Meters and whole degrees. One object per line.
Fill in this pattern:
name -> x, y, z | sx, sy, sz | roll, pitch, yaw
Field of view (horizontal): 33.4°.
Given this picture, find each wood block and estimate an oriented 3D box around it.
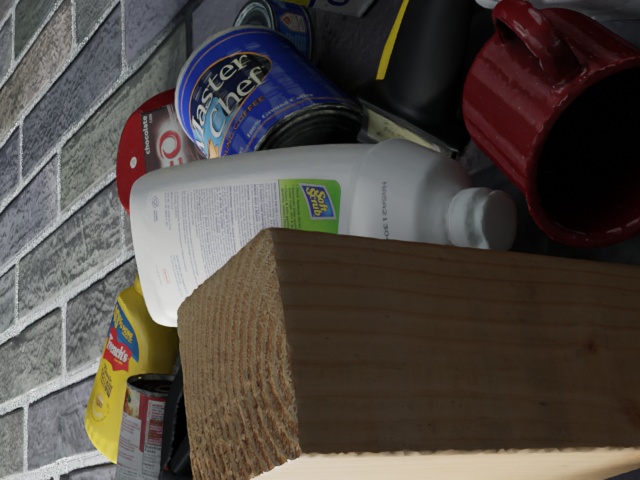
wood block -> 0.053, 0.059, 0.465 | 0.091, 0.205, 0.090 | -39, 53, 51

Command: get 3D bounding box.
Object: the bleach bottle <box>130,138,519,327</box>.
bleach bottle -> -0.004, 0.001, 0.571 | 0.251, 0.067, 0.102 | 0, 103, 47

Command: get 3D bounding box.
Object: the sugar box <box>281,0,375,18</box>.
sugar box -> -0.028, -0.197, 0.671 | 0.093, 0.176, 0.048 | -45, 46, 48

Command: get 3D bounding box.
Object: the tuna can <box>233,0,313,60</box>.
tuna can -> -0.041, -0.144, 0.826 | 0.086, 0.033, 0.086 | -15, 72, 58

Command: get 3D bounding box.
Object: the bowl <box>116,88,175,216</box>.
bowl -> -0.144, -0.070, 0.968 | 0.162, 0.055, 0.162 | -14, 73, 59

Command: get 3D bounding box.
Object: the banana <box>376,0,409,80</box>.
banana -> 0.073, -0.172, 0.639 | 0.070, 0.037, 0.198 | -126, 48, -72

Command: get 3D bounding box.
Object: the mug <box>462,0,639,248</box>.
mug -> 0.111, -0.063, 0.484 | 0.093, 0.117, 0.081 | -40, 37, 6

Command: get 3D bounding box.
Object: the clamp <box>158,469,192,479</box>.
clamp -> -0.023, 0.170, 0.719 | 0.120, 0.039, 0.172 | -48, 51, -9

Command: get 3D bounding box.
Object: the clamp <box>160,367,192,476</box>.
clamp -> -0.083, 0.091, 0.828 | 0.165, 0.036, 0.210 | 18, 87, 62

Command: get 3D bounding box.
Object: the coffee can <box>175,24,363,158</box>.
coffee can -> -0.029, -0.074, 0.727 | 0.140, 0.102, 0.103 | 51, 128, 50

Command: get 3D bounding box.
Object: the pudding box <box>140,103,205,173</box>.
pudding box -> -0.099, -0.058, 0.868 | 0.090, 0.039, 0.113 | -12, 78, 33

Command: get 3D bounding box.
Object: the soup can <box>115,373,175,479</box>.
soup can -> -0.135, 0.171, 0.902 | 0.069, 0.068, 0.102 | 17, 101, 59

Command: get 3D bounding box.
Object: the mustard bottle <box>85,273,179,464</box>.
mustard bottle -> -0.164, 0.101, 0.972 | 0.096, 0.058, 0.192 | 48, 125, 53
